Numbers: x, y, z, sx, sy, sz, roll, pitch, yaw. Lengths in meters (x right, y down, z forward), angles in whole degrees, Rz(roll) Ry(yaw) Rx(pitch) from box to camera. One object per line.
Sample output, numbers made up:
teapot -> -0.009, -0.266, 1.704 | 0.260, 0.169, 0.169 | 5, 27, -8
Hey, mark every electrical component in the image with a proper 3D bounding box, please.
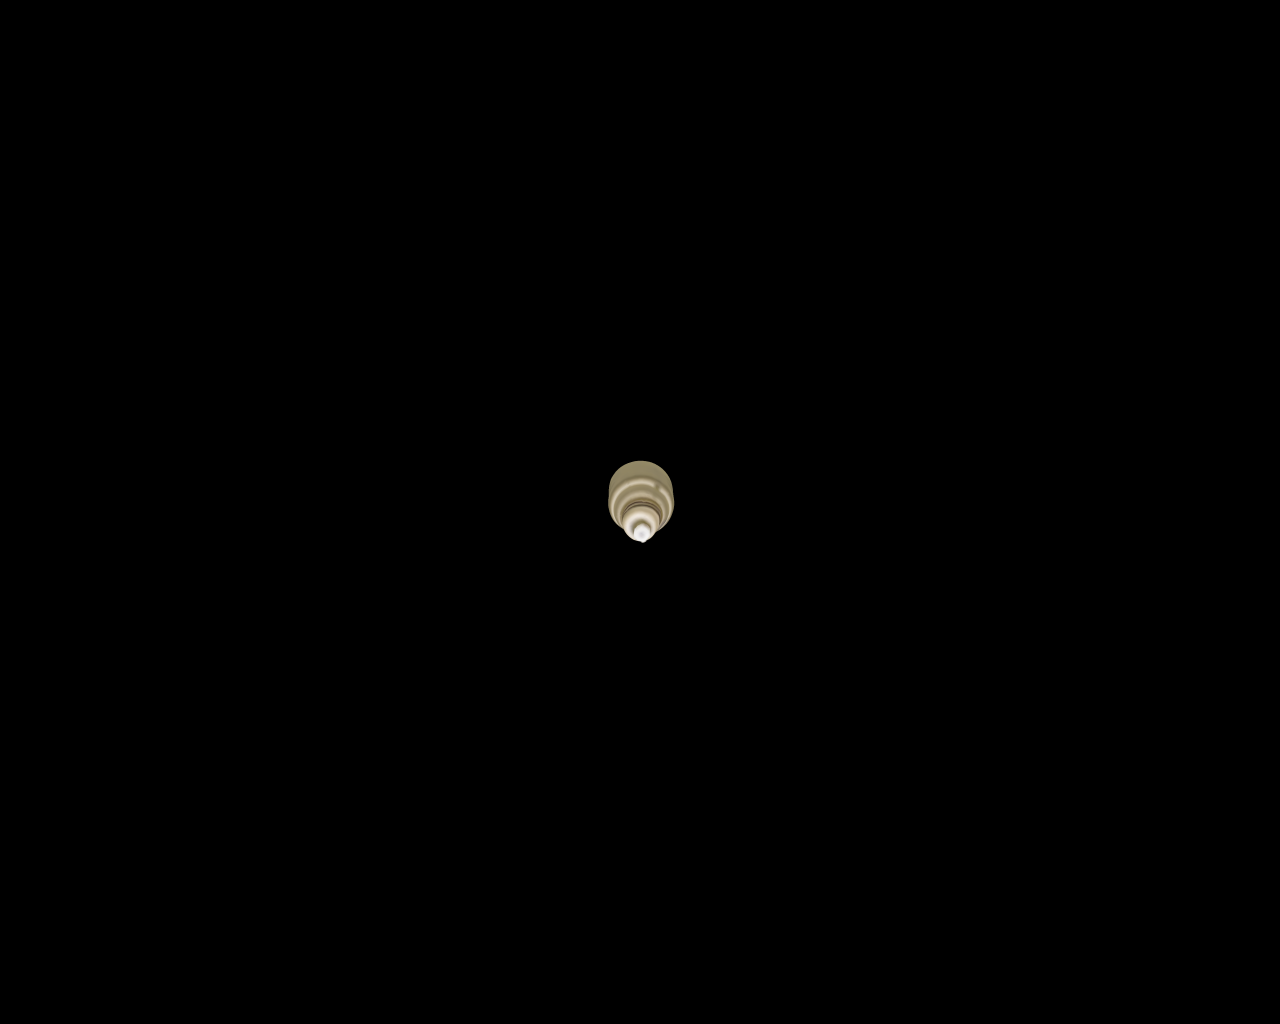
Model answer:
electrical component -> 0.001, -0.003, 0.650 | 0.040, 0.040, 0.078 | 0, 23, 0
